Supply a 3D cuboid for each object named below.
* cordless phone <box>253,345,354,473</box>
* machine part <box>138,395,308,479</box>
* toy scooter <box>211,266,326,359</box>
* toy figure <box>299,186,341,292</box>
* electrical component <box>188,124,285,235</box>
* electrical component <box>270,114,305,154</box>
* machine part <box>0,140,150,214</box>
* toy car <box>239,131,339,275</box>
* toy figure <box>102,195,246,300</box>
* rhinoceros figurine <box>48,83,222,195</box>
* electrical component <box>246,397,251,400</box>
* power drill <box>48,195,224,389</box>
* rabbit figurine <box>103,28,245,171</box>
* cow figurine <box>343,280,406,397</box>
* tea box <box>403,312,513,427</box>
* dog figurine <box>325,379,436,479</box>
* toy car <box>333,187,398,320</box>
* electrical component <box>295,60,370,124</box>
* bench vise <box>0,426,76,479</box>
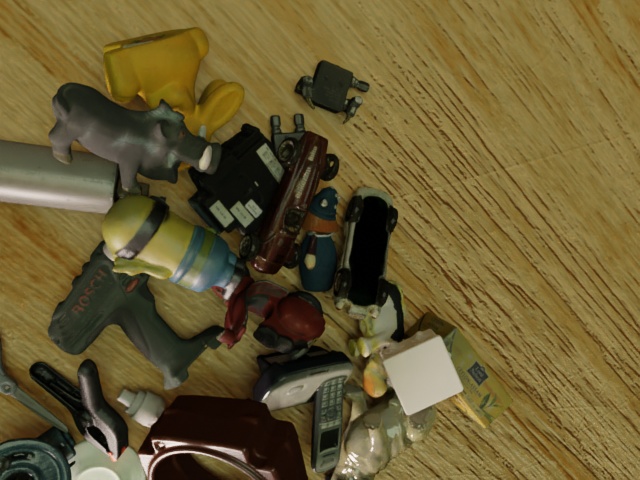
[{"bbox_3d":[-0.026,0.254,0.778,0.146,0.089,0.184,-3,95,-37],"label":"cordless phone"},{"bbox_3d":[-0.126,0.310,0.716,0.202,0.087,0.200,-1,118,16],"label":"machine part"},{"bbox_3d":[-0.077,0.109,0.737,0.184,0.135,0.075,30,122,-12],"label":"toy scooter"},{"bbox_3d":[-0.001,-0.002,0.786,0.058,0.064,0.154,3,97,-2],"label":"toy figure"},{"bbox_3d":[-0.110,-0.073,0.730,0.134,0.058,0.114,-43,125,-13],"label":"electrical component"},{"bbox_3d":[-0.042,-0.134,0.778,0.063,0.021,0.094,-8,100,-15],"label":"electrical component"},{"bbox_3d":[-0.340,-0.079,0.670,0.243,0.079,0.079,5,96,-17],"label":"machine part"},{"bbox_3d":[-0.038,-0.045,0.722,0.089,0.053,0.202,17,102,-40],"label":"toy car"},{"bbox_3d":[-0.177,0.008,0.665,0.180,0.082,0.089,24,103,-18],"label":"toy figure"},{"bbox_3d":[-0.209,-0.118,0.620,0.190,0.073,0.112,19,119,-29],"label":"rhinoceros figurine"},{"bbox_3d":[-0.081,0.297,0.797,0.048,0.075,0.119,-40,109,-8],"label":"electrical component"},{"bbox_3d":[-0.225,0.085,0.723,0.232,0.086,0.207,-48,111,-10],"label":"power drill"},{"bbox_3d":[-0.186,-0.178,0.699,0.162,0.122,0.173,-20,116,-23],"label":"rabbit figurine"},{"bbox_3d":[0.094,0.150,0.824,0.098,0.068,0.167,-9,89,-22],"label":"cow figurine"},{"bbox_3d":[0.218,0.205,0.859,0.068,0.098,0.169,-42,108,-7],"label":"tea box"},{"bbox_3d":[0.101,0.329,0.851,0.172,0.121,0.190,2,110,-13],"label":"dog figurine"},{"bbox_3d":[0.066,0.017,0.781,0.073,0.056,0.201,15,68,-12],"label":"toy car"},{"bbox_3d":[0.018,-0.213,0.773,0.102,0.045,0.078,24,91,-18],"label":"electrical component"},{"bbox_3d":[-0.394,0.317,0.631,0.224,0.241,0.128,-22,99,-29],"label":"bench vise"}]
